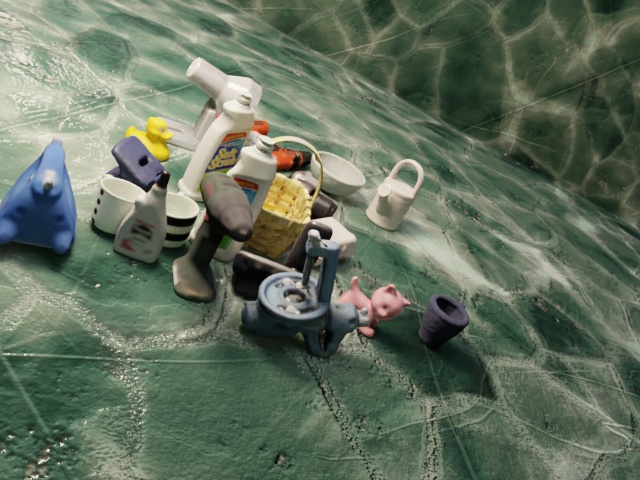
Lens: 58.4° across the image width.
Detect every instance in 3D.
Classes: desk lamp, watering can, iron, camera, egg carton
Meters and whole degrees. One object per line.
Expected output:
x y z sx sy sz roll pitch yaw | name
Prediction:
-0.271 -0.325 1.402 0.204 0.213 0.117 14 31 -27 | desk lamp
0.210 -0.127 1.552 0.101 0.194 0.173 32 27 4 | watering can
-0.441 -0.095 0.925 0.119 0.141 0.257 14 31 -28 | iron
-0.029 -0.091 1.361 0.137 0.100 0.143 30 27 1 | camera
0.012 0.005 1.273 0.107 0.069 0.151 42 30 23 | egg carton

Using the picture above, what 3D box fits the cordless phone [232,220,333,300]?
-0.068 0.025 1.034 0.148 0.185 0.094 21 28 -17 | cordless phone

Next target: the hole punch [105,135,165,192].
-0.363 -0.146 1.142 0.101 0.091 0.108 27 27 -5 | hole punch

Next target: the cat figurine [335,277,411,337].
0.105 0.120 1.114 0.127 0.117 0.067 32 27 6 | cat figurine

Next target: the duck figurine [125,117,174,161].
-0.379 -0.237 1.288 0.105 0.086 0.077 23 28 -12 | duck figurine

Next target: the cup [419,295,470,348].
0.254 0.173 1.192 0.091 0.095 0.118 43 30 24 | cup

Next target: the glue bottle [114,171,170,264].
-0.283 -0.043 0.954 0.078 0.173 0.037 21 28 -16 | glue bottle

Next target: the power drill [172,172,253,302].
-0.176 -0.004 0.953 0.076 0.208 0.229 14 31 -28 | power drill

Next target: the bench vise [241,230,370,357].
-0.004 0.083 0.959 0.208 0.219 0.121 8 34 -36 | bench vise

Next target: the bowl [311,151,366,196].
0.039 -0.173 1.596 0.168 0.074 0.167 23 28 -13 | bowl

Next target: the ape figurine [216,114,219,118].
-0.258 -0.356 1.603 0.078 0.092 0.076 15 30 -26 | ape figurine
